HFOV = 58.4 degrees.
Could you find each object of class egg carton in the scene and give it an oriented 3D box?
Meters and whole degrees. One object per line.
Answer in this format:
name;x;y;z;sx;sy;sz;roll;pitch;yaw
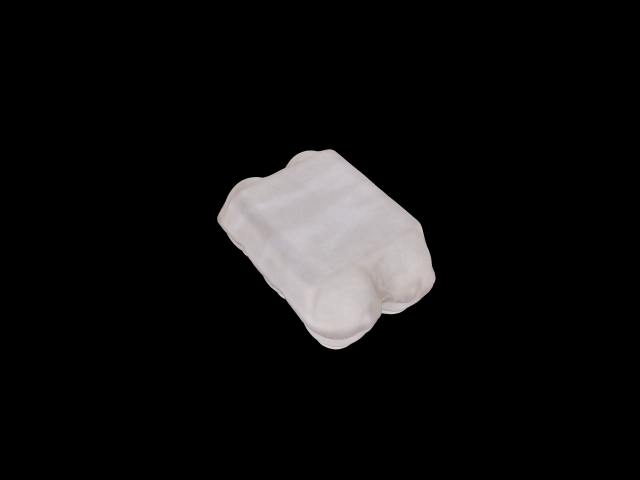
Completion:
egg carton;0.004;0.001;0.400;0.107;0.069;0.150;-29;54;-24
